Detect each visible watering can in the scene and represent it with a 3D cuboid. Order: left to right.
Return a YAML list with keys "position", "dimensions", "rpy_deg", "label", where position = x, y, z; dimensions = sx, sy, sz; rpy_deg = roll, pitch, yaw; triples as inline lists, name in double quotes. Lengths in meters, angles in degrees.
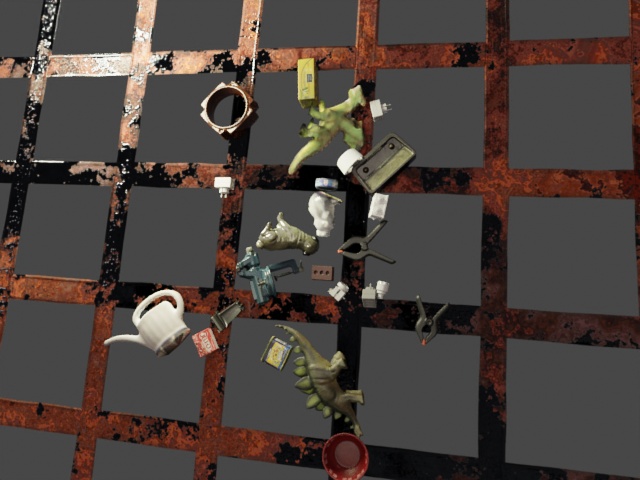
- position: [-0.643, 0.351, 1.967]
  dimensions: [0.347, 0.103, 0.226]
  rpy_deg: [-42, 76, 1]
  label: "watering can"

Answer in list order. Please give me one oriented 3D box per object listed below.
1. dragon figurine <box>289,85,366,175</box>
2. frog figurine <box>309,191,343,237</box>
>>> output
- position: [0.056, -0.406, 1.978]
  dimensions: [0.243, 0.122, 0.409]
  rpy_deg: [21, 94, 6]
  label: "dragon figurine"
- position: [0.006, -0.097, 1.918]
  dimensions: [0.139, 0.122, 0.159]
  rpy_deg: [29, 97, 47]
  label: "frog figurine"
